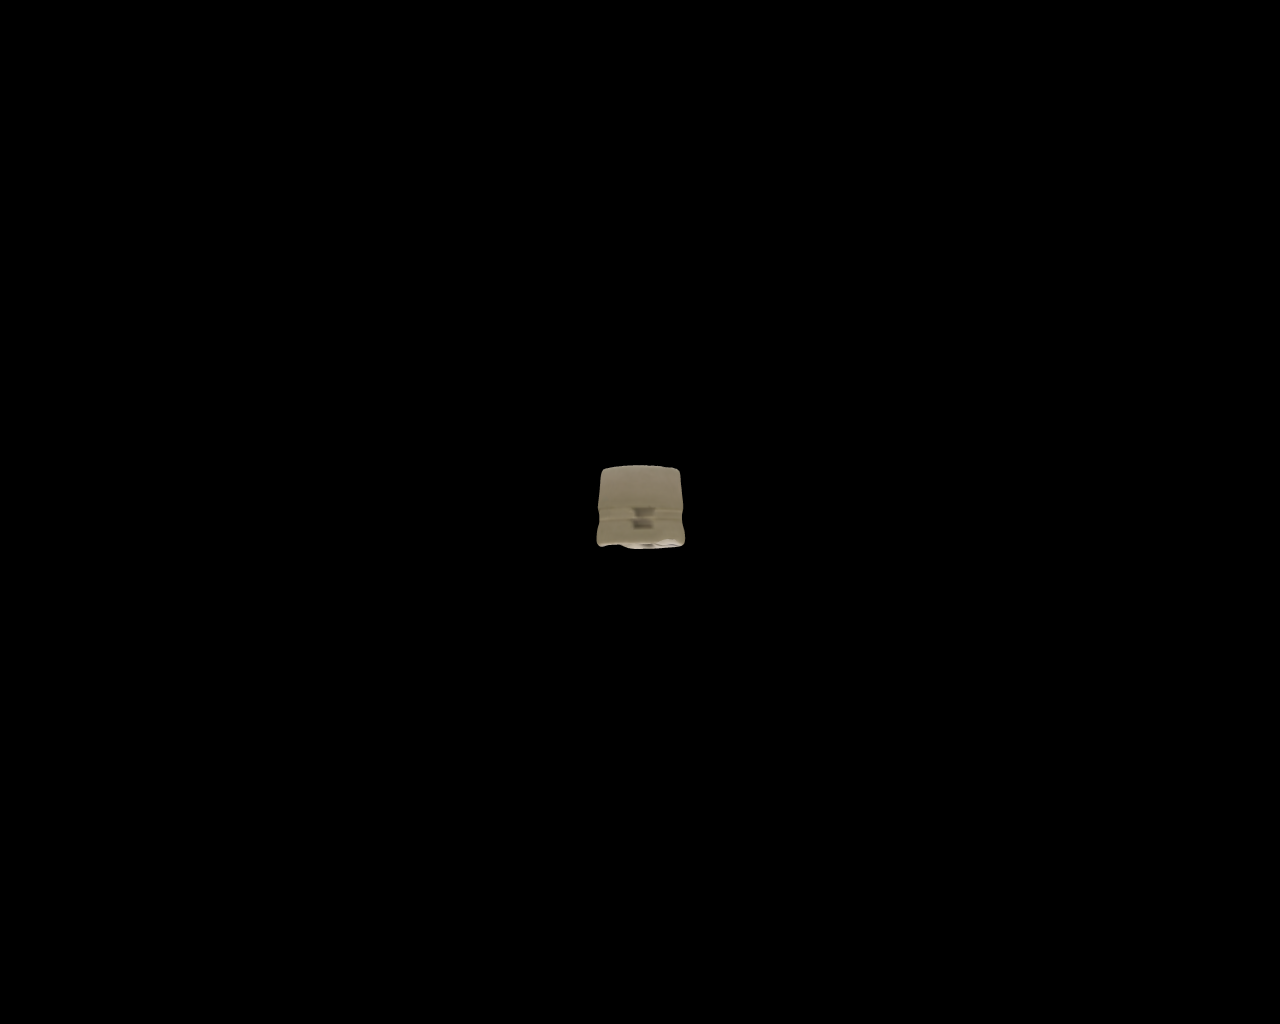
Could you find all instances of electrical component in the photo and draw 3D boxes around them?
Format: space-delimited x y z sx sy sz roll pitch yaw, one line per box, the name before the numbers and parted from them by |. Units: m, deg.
electrical component | 0.001 -0.003 0.650 0.055 0.047 0.055 0 -5 0
